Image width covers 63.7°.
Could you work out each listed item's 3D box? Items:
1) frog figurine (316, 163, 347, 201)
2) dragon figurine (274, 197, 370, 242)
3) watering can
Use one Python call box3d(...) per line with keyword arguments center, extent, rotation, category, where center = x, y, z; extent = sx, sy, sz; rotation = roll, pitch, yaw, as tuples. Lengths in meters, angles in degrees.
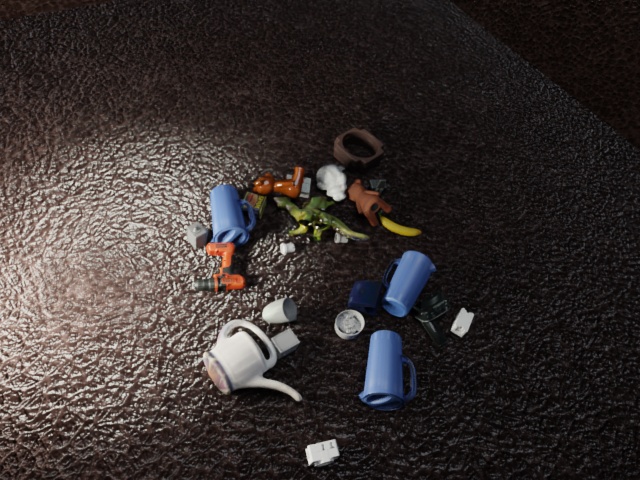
box3d(center=(0.050, -0.244, 2.209), extent=(0.137, 0.120, 0.163), rotation=(-12, 60, 19), category="frog figurine")
box3d(center=(0.006, -0.105, 2.095), extent=(0.410, 0.119, 0.249), rotation=(11, 43, 1), category="dragon figurine")
box3d(center=(-0.228, 0.414, 1.648), extent=(0.227, 0.101, 0.352), rotation=(-27, 64, -28), category="watering can")
